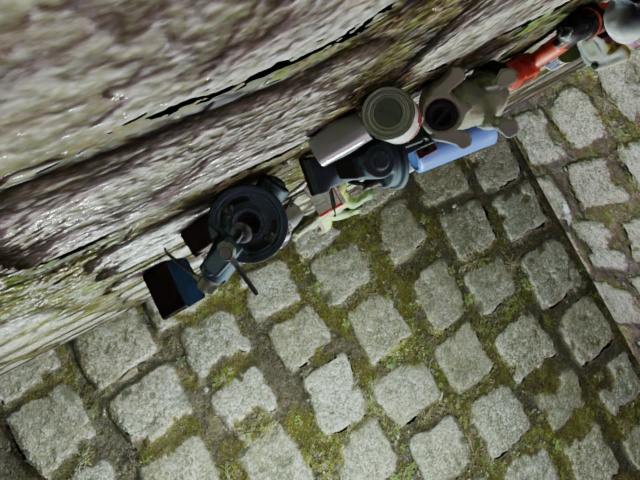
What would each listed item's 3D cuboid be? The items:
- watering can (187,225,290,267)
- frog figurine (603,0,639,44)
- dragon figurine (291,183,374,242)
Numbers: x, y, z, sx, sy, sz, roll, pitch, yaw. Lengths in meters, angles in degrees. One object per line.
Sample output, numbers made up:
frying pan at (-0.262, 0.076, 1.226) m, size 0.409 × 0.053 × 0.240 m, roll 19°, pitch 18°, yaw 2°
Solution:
watering can at (-0.229, 0.015, 1.514) m, size 0.346 × 0.103 × 0.227 m, roll -13°, pitch -173°, yaw 25°
frog figurine at (0.469, -0.337, 0.725) m, size 0.135 × 0.124 × 0.160 m, roll -49°, pitch 160°, yaw 21°
dragon figurine at (0.004, -0.074, 1.465) m, size 0.246 × 0.123 × 0.401 m, roll -29°, pitch 164°, yaw -37°
